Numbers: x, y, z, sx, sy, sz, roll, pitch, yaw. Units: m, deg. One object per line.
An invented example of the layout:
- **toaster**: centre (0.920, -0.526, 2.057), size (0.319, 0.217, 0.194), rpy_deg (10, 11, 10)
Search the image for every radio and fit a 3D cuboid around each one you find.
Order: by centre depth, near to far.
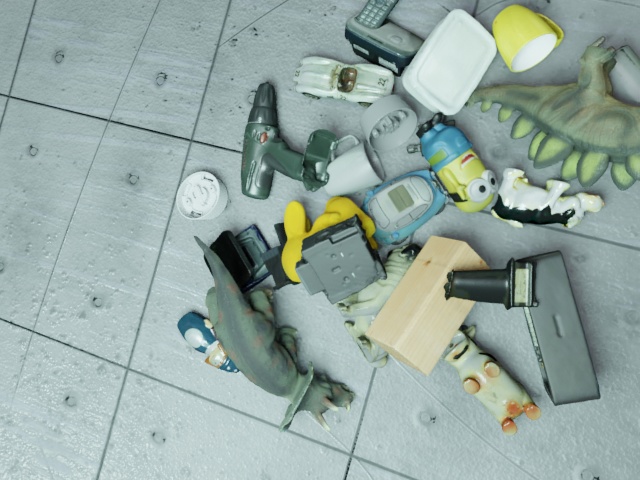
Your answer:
- **radio**: centre (0.376, 0.137, 0.869), size (0.073, 0.131, 0.229), rpy_deg (-13, 83, 14)

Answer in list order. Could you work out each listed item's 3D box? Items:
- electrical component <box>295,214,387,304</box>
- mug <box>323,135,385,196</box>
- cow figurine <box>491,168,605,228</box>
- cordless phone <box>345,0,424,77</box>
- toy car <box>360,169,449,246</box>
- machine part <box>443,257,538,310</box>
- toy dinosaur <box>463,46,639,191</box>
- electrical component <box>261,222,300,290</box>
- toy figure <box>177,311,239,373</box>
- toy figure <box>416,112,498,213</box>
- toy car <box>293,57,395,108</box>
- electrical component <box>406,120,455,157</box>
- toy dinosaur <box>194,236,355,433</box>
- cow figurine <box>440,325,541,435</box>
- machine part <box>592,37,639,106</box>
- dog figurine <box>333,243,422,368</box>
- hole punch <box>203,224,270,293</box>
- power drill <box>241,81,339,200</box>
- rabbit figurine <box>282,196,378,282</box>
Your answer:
- **electrical component**: centre (0.029, 0.038, 0.893), size (0.134, 0.058, 0.114), rpy_deg (-27, 107, 12)
- **mug**: centre (0.051, -0.135, 1.005), size (0.107, 0.081, 0.109), rpy_deg (-27, 85, 21)
- **cow figurine**: centre (0.385, -0.057, 0.914), size (0.168, 0.068, 0.098), rpy_deg (20, 97, 19)
- **cordless phone**: centre (0.148, -0.415, 1.000), size (0.147, 0.088, 0.184), rpy_deg (33, 90, 15)
- **toy car**: centre (0.147, -0.062, 0.962), size (0.162, 0.103, 0.109), rpy_deg (-31, 80, 13)
- **machine part**: centre (0.259, 0.068, 0.817), size (0.139, 0.039, 0.084), rpy_deg (-2, 95, 7)
- **toy dinosaur**: centre (0.407, -0.190, 0.831), size (0.472, 0.105, 0.198), rpy_deg (36, 111, 42)
- **electrical component**: centre (-0.070, 0.030, 1.021), size (0.048, 0.075, 0.119), rpy_deg (-28, 82, 35)
- **toy figure**: centre (-0.217, 0.208, 1.063), size (0.154, 0.058, 0.064), rpy_deg (42, 135, 13)
- **toy figure**: centre (0.239, -0.132, 0.940), size (0.082, 0.089, 0.180), rpy_deg (-37, 84, 1)
- **toy car**: centre (0.043, -0.304, 1.031), size (0.202, 0.056, 0.073), rpy_deg (13, 89, 15)
- **electrical component**: centre (0.206, -0.189, 0.996), size (0.094, 0.021, 0.063), rpy_deg (-8, 84, 15)
- **toy dinosaur**: centre (-0.104, 0.182, 0.927), size (0.131, 0.192, 0.404), rpy_deg (-39, 113, 1)
- **cow figurine**: centre (0.271, 0.219, 0.908), size (0.195, 0.127, 0.085), rpy_deg (45, 99, -1)
- **machine part**: centre (0.525, -0.231, 0.886), size (0.079, 0.079, 0.243), rpy_deg (-35, 79, 10)
- **dog figurine**: centre (0.134, 0.116, 0.962), size (0.191, 0.121, 0.172), rpy_deg (-29, 113, -6)
- **hole punch**: centre (-0.156, 0.042, 1.053), size (0.116, 0.092, 0.142), rpy_deg (-40, 79, 38)
- **power drill**: centre (-0.069, -0.182, 1.014), size (0.208, 0.086, 0.232), rpy_deg (17, 96, 34)
- **rabbit figurine**: centre (-0.002, -0.003, 0.971), size (0.173, 0.121, 0.162), rpy_deg (-39, 69, -7)
